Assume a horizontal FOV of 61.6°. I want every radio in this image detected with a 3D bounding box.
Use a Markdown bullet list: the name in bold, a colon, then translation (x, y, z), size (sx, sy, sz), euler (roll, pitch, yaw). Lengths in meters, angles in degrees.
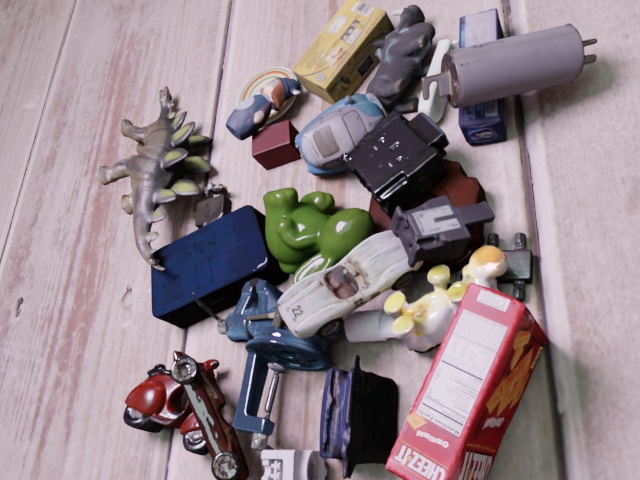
- **radio**: translation (-0.175, 0.044, 0.902), size (0.230, 0.073, 0.131), euler (-25, 58, 15)

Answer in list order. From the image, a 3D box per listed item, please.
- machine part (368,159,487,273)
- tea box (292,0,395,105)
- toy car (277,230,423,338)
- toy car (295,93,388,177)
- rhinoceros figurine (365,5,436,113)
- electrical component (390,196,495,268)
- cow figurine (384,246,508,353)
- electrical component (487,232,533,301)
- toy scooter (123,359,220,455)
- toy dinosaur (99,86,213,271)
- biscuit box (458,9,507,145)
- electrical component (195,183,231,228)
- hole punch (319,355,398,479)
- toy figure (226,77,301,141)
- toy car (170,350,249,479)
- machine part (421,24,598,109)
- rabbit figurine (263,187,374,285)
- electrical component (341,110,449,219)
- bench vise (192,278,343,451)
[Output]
- **machine part**: translation (0.151, -0.034, 0.770), size (0.179, 0.056, 0.179), euler (-12, 63, 24)
- **tea box**: translation (0.044, -0.329, 0.947), size (0.169, 0.068, 0.098), euler (-50, 55, 2)
- **toy car**: translation (0.041, 0.056, 0.702), size (0.202, 0.056, 0.074), euler (-32, 55, -8)
- **toy car**: translation (0.028, -0.162, 0.846), size (0.162, 0.103, 0.109), euler (-21, 94, 21)
- **rhinoceros figurine**: translation (0.136, -0.297, 0.888), size (0.112, 0.073, 0.190), euler (13, 77, 43)
- **electrical component**: translation (0.158, -0.017, 0.687), size (0.119, 0.047, 0.075), euler (-15, 57, -15)
- **cow figurine**: translation (0.172, 0.081, 0.685), size (0.167, 0.098, 0.068), euler (-33, 39, 7)
- **electrical component**: translation (0.246, 0.035, 0.707), size (0.063, 0.021, 0.094), euler (-3, 68, 28)
- **toy scooter**: translation (-0.219, 0.241, 0.838), size (0.184, 0.075, 0.135), euler (9, 74, 28)
- **toy dinosaur**: translation (-0.309, -0.130, 1.015), size (0.199, 0.105, 0.471), euler (-15, 55, 20)
- **biscuit box**: translation (0.244, -0.243, 0.806), size (0.059, 0.062, 0.202), euler (-4, 67, 26)
- **electrical component**: translation (-0.193, -0.056, 0.970), size (0.078, 0.045, 0.102), euler (-3, 67, 26)
- **hole punch**: translation (0.034, 0.225, 0.688), size (0.092, 0.115, 0.142), euler (-6, 66, 35)
- **toy figure**: translation (-0.098, -0.240, 0.954), size (0.064, 0.057, 0.154), euler (39, 78, 26)
- **toy car**: translation (-0.152, 0.242, 0.743), size (0.053, 0.089, 0.202), euler (-24, 72, -11)
- **machine part**: translation (0.254, -0.232, 0.719), size (0.243, 0.079, 0.079), euler (-12, 61, -1)
- **rabbit figurine**: translation (-0.002, -0.002, 0.783), size (0.170, 0.121, 0.159), euler (3, 80, 46)
- **electrical component**: translation (0.113, -0.116, 0.762), size (0.134, 0.058, 0.115), euler (-40, 55, 6)
- **bench vise**: translation (-0.079, 0.170, 0.764), size (0.224, 0.128, 0.240), euler (-2, 60, 24)
